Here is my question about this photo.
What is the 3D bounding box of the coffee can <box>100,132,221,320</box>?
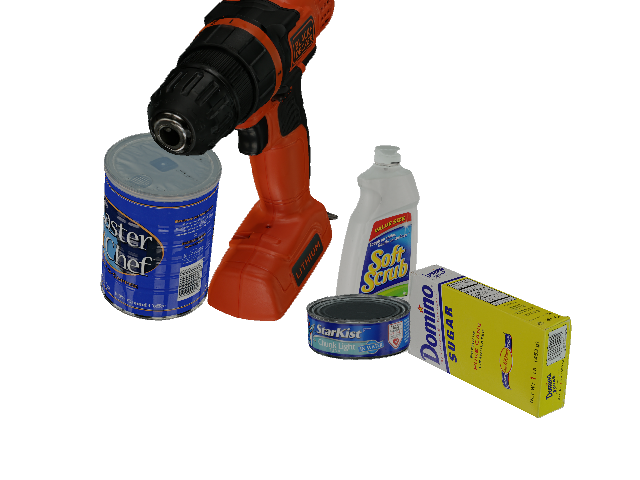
[{"bbox_3d":[-0.147,-0.013,0.974,0.102,0.140,0.103,7,36,-5],"label":"coffee can"}]

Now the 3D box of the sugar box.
[{"bbox_3d":[0.158,0.093,1.033,0.048,0.093,0.176,-15,24,-39],"label":"sugar box"}]

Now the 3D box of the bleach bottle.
[{"bbox_3d":[0.066,0.012,1.286,0.102,0.251,0.068,-2,16,-17],"label":"bleach bottle"}]

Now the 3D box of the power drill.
[{"bbox_3d":[-0.038,-0.047,0.621,0.057,0.188,0.184,14,39,18],"label":"power drill"}]

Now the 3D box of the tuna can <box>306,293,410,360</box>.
[{"bbox_3d":[0.031,0.070,0.876,0.086,0.034,0.086,-1,11,0],"label":"tuna can"}]
